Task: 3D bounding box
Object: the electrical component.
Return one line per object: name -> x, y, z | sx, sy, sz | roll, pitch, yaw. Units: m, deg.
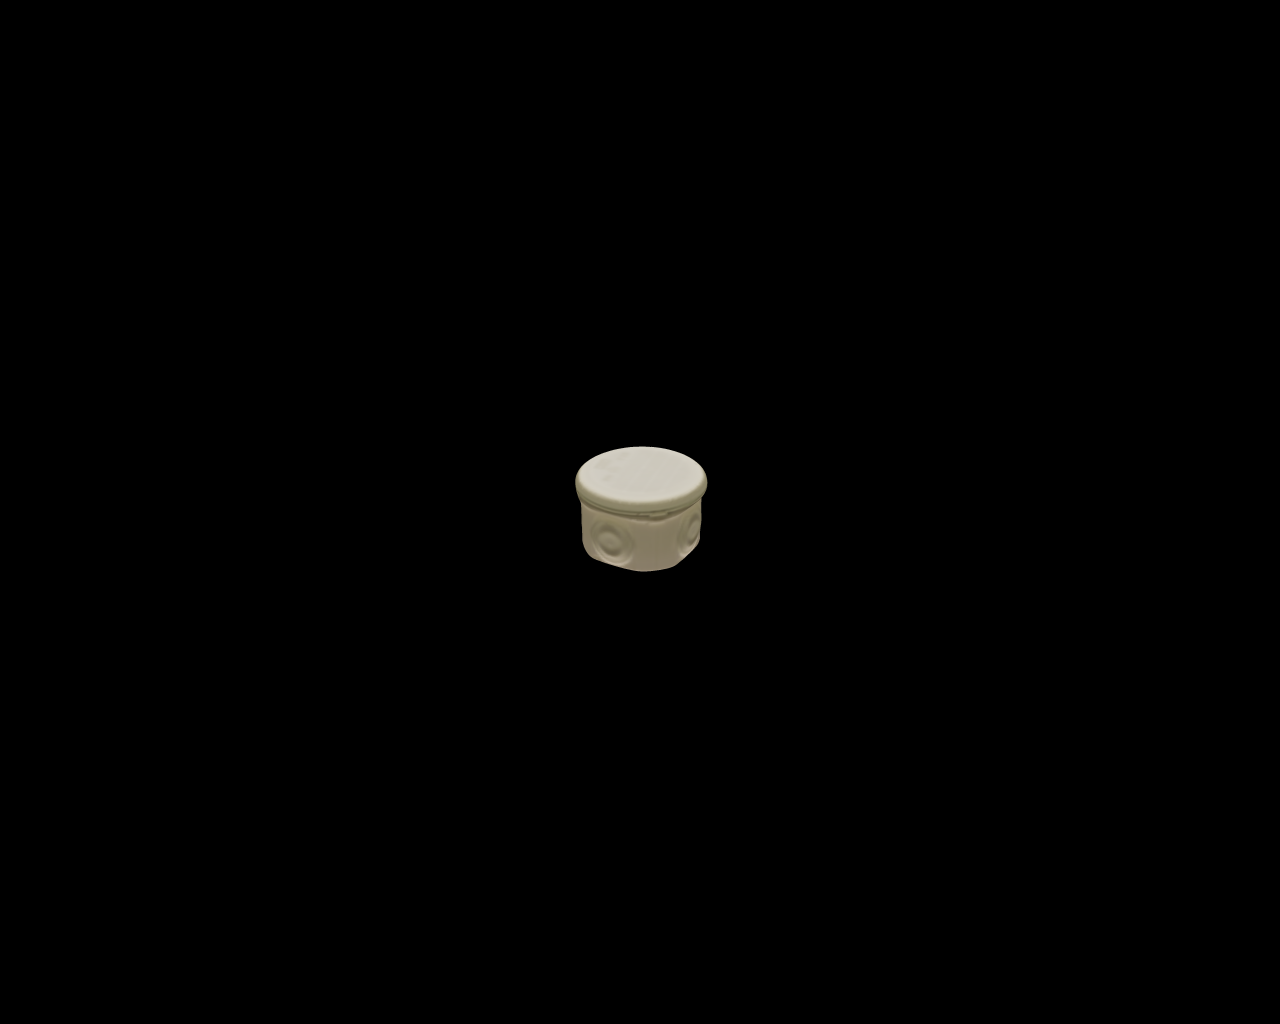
electrical component -> 0.001, -0.003, 0.650 | 0.080, 0.050, 0.080 | 0, 28, 0
